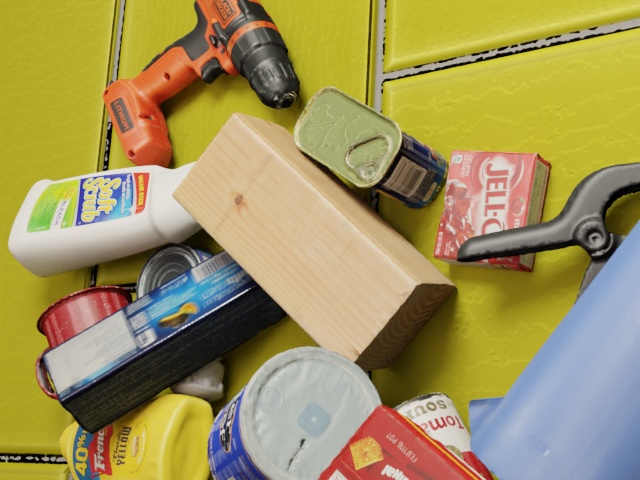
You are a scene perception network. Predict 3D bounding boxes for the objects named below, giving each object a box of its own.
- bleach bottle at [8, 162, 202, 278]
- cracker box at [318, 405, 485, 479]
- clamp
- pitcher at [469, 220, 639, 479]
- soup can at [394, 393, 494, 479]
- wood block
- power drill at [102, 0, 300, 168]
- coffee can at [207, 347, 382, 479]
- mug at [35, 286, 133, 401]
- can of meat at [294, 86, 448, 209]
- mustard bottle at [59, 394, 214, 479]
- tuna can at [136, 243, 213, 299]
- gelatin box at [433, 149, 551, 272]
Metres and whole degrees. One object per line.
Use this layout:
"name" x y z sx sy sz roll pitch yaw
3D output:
"bleach bottle" -0.180 -0.031 1.010 0.251 0.068 0.102 -12 46 33
"cracker box" 0.120 0.199 0.623 0.072 0.213 0.164 -52 35 -4
"clamp" 0.195 0.013 0.748 0.172 0.039 0.120 -33 81 14
"pitcher" 0.220 0.078 0.667 0.243 0.149 0.145 -57 11 5
"soup can" 0.087 0.170 0.768 0.069 0.068 0.102 -39 58 21
"wood block" -0.006 0.001 0.843 0.206 0.090 0.091 44 105 21
"power drill" -0.114 -0.149 1.017 0.188 0.057 0.184 -39 54 18
"coffee can" -0.022 0.146 0.792 0.140 0.102 0.103 128 141 -65
"mug" -0.216 0.107 0.994 0.117 0.093 0.081 -31 65 13
"can of meat" 0.043 -0.071 0.861 0.102 0.083 0.057 35 98 38
"mustard bottle" -0.174 0.185 0.951 0.192 0.058 0.096 -7 70 46
"tuna can" -0.129 0.046 0.984 0.086 0.033 0.086 -11 70 33
"gelatin box" 0.131 -0.024 0.817 0.073 0.030 0.089 6 81 36
